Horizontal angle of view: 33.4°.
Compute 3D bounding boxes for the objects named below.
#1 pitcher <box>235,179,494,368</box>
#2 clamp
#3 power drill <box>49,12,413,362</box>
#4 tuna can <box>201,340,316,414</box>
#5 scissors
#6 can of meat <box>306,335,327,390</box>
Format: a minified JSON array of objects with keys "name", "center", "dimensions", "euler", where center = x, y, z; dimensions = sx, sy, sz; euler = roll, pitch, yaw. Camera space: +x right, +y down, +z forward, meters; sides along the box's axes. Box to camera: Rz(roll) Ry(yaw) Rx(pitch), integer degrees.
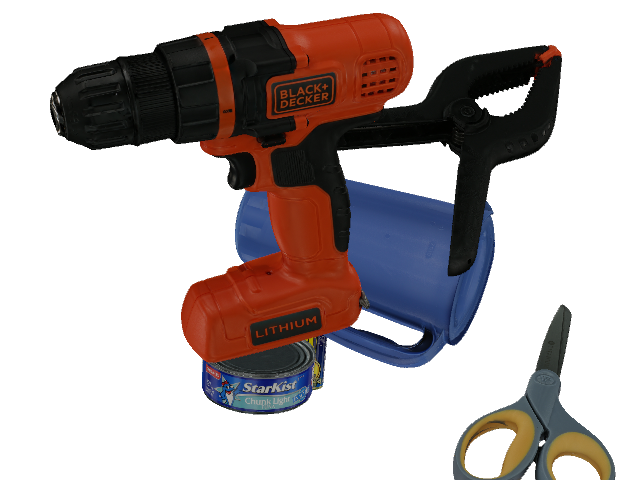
[{"name":"pitcher","center":[0.039,0.014,1.042],"dimensions":[0.243,0.145,0.149],"euler":[17,22,20]},{"name":"clamp","center":[0.106,-0.071,0.754],"dimensions":[0.209,0.165,0.036],"euler":[-31,-29,-21]},{"name":"power drill","center":[-0.042,-0.024,0.567],"dimensions":[0.184,0.188,0.057],"euler":[-12,40,-17]},{"name":"tuna can","center":[-0.047,0.098,0.806],"dimensions":[0.086,0.034,0.086],"euler":[4,18,-1]},{"name":"scissors","center":[0.149,0.099,0.639],"dimensions":[0.096,0.016,0.201],"euler":[20,35,29]},{"name":"can of meat","center":[-0.042,0.130,1.266],"dimensions":[0.102,0.084,0.057],"euler":[4,13,-2]}]
